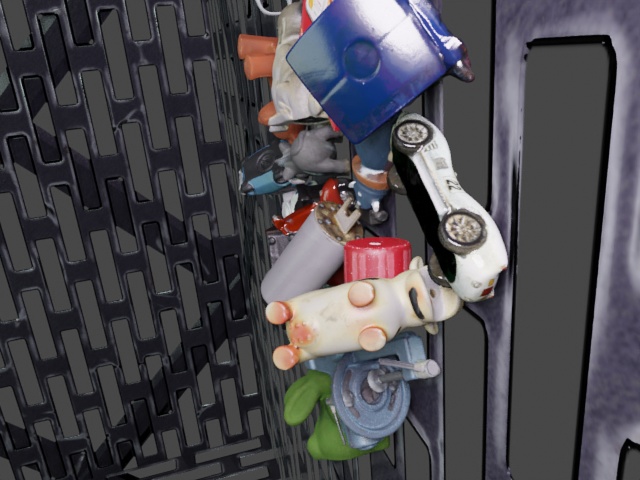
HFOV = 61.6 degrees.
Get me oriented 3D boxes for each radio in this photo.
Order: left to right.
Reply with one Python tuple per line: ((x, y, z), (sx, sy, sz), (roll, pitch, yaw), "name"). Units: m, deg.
((-0.061, 0.078, 1.184), (0.131, 0.073, 0.229), (-34, -66, -84), "radio")

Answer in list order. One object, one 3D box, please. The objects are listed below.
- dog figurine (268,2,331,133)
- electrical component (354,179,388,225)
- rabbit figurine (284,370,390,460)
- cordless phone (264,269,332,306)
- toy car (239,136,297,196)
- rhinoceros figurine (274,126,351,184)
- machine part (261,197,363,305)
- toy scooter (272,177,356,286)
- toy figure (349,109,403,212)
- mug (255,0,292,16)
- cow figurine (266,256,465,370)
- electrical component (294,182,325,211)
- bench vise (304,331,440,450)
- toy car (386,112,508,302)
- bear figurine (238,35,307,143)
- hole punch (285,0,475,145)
((-0.021, -0.256, 0.761), (0.172, 0.121, 0.190), (-170, 76, -67), "dog figurine")
((0.068, -0.055, 0.731), (0.094, 0.021, 0.063), (-139, 41, -70), "electrical component")
((0.019, 0.257, 0.877), (0.121, 0.159, 0.170), (-177, 75, -86), "rabbit figurine")
((-0.024, 0.102, 0.919), (0.184, 0.147, 0.088), (-96, -16, -67), "cordless phone")
((-0.092, -0.141, 1.138), (0.102, 0.162, 0.109), (31, -138, -47), "toy car")
((-0.013, -0.123, 0.820), (0.190, 0.112, 0.073), (-162, 59, -83), "rhinoceros figurine")
((-0.015, 0.029, 0.746), (0.243, 0.079, 0.079), (-52, 44, 39), "machine part")
((-0.002, -0.002, 0.817), (0.075, 0.135, 0.183), (-125, 27, -61), "toy scooter")
((0.067, -0.095, 0.633), (0.154, 0.058, 0.064), (89, 172, -53), "toy figure")
((-0.093, -0.447, 0.933), (0.081, 0.107, 0.109), (-129, 34, -66), "mug")
((0.055, 0.074, 0.559), (0.127, 0.195, 0.085), (-3, -104, -68), "cow figurine")
((-0.008, -0.046, 0.941), (0.119, 0.075, 0.048), (99, 158, -44), "electrical component")
((0.066, 0.160, 0.710), (0.240, 0.129, 0.223), (-34, 57, 55), "bench vise")
((0.111, -0.036, 0.501), (0.073, 0.056, 0.202), (88, 167, -55), "toy car")
((-0.084, -0.266, 0.993), (0.195, 0.132, 0.120), (102, 157, -44), "bear figurine")
((0.046, -0.161, 0.471), (0.142, 0.092, 0.116), (53, 149, -2), "hole punch")
